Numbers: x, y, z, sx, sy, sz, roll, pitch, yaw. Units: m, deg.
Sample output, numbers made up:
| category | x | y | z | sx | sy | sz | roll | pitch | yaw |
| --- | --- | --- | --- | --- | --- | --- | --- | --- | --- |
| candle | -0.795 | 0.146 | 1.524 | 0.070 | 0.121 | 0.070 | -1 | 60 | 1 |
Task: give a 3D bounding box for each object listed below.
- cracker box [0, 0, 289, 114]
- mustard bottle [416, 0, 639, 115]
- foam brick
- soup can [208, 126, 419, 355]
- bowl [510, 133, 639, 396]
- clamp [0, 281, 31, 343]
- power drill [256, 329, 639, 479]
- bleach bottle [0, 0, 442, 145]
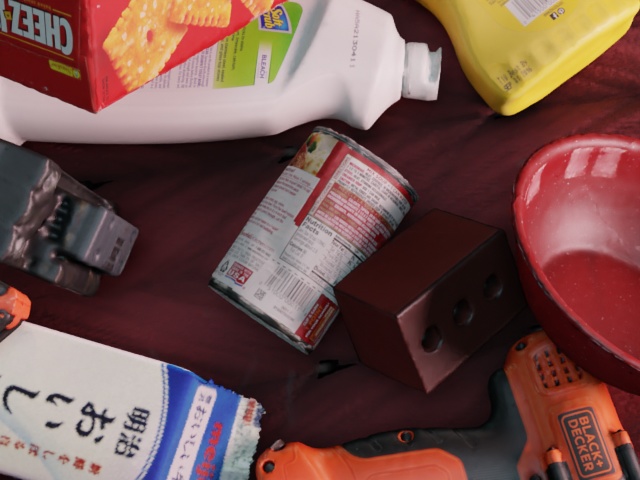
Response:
| category | x | y | z | sx | sy | sz | roll | pitch | yaw |
| --- | --- | --- | --- | --- | --- | --- | --- | --- | --- |
| cracker box | -0.105 | -0.152 | 0.530 | 0.164 | 0.072 | 0.213 | 22 | 39 | 23 |
| mustard bottle | 0.081 | -0.169 | 0.596 | 0.096 | 0.058 | 0.192 | -37 | 78 | -3 |
| foam brick | 0.056 | 0.029 | 0.541 | 0.078 | 0.053 | 0.051 | -38 | 35 | -22 |
| soup can | -0.004 | 0.001 | 0.564 | 0.068 | 0.068 | 0.102 | 33 | 83 | 11 |
| bowl | 0.159 | 0.022 | 0.530 | 0.162 | 0.055 | 0.162 | 11 | 47 | -13 |
| clamp | -0.228 | 0.050 | 0.511 | 0.171 | 0.039 | 0.120 | 2 | 87 | 2 |
| power drill | 0.071 | 0.147 | 0.520 | 0.187 | 0.057 | 0.184 | -14 | 62 | 0 |
| bleach bottle | -0.060 | -0.094 | 0.593 | 0.251 | 0.068 | 0.102 | 5 | 78 | 4 |
